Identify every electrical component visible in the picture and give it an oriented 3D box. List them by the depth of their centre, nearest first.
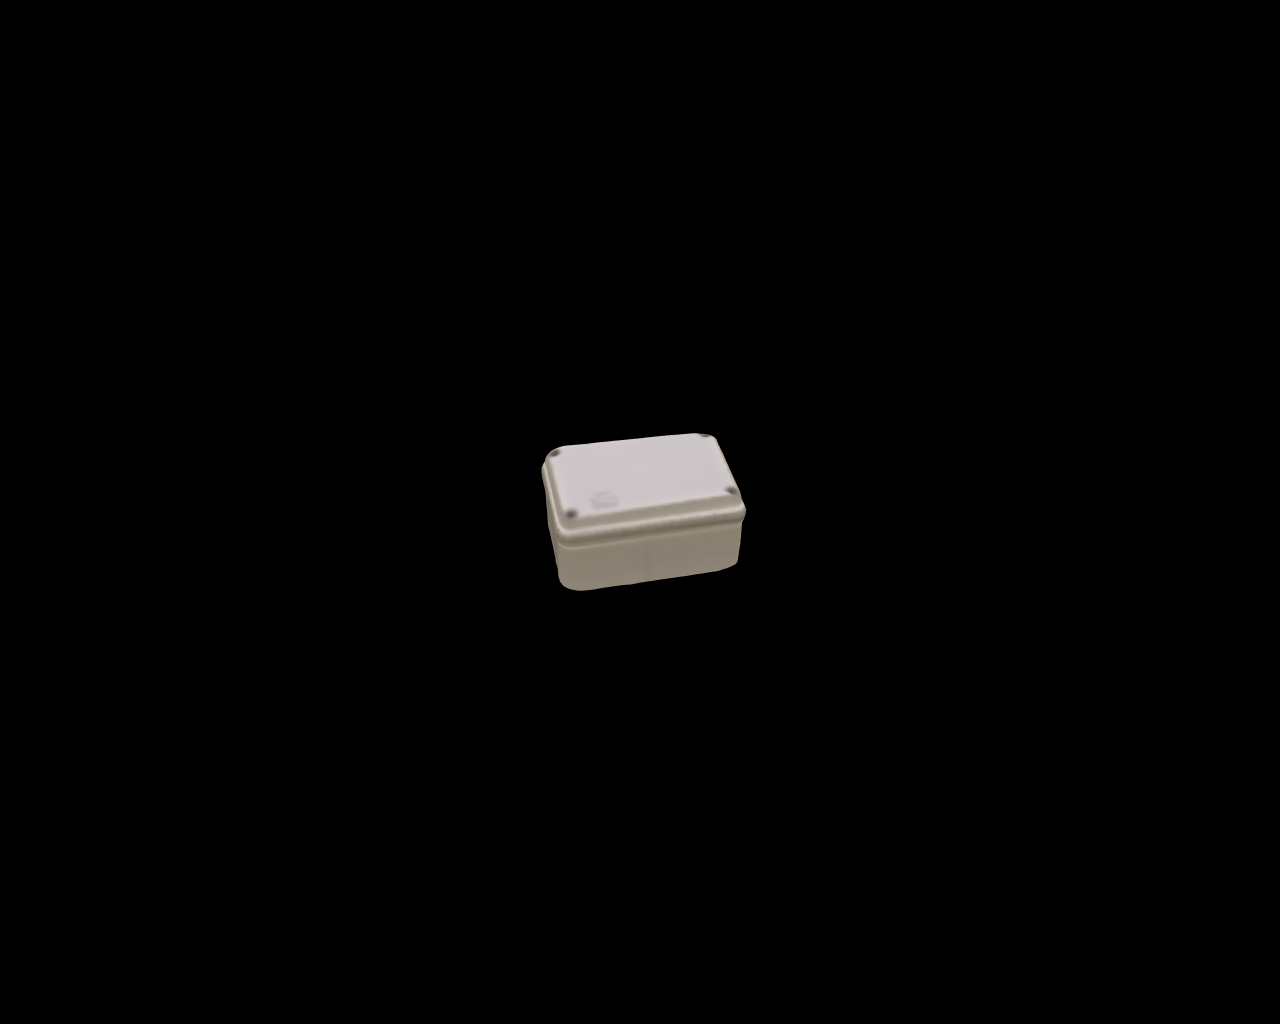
[{"bbox_3d":[0.001,-0.003,0.650,0.113,0.057,0.078,-7,39,-9],"label":"electrical component"}]
